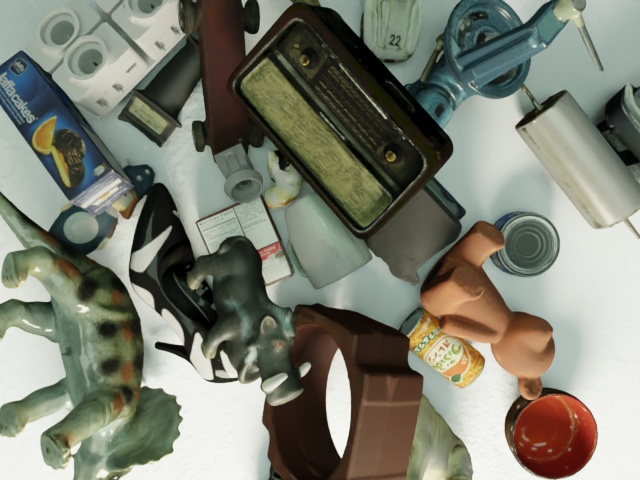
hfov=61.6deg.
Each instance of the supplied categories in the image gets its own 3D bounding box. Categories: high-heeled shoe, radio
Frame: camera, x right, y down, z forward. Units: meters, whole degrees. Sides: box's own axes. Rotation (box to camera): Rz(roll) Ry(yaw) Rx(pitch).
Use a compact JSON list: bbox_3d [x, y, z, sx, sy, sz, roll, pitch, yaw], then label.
[{"bbox_3d":[-0.143,0.058,0.650,0.145,0.086,0.248,6,109,14],"label":"high-heeled shoe"},{"bbox_3d":[0.024,-0.128,0.571,0.229,0.073,0.131,48,121,0],"label":"radio"}]

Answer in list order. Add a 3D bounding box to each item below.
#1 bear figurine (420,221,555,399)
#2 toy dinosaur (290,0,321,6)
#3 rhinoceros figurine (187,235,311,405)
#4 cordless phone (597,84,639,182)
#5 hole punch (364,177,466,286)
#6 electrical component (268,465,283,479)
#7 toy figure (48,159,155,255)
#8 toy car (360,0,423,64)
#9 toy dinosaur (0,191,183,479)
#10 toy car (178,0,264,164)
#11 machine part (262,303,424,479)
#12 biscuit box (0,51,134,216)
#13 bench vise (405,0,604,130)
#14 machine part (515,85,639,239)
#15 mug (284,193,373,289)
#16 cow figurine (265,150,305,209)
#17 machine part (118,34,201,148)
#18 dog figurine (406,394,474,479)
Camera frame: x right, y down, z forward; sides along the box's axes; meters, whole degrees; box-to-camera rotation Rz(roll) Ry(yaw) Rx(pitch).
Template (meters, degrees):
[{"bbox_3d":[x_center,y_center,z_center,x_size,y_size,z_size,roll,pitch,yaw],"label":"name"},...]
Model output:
[{"bbox_3d":[0.223,0.092,0.656,0.196,0.132,0.120,38,56,4],"label":"bear figurine"},{"bbox_3d":[-0.121,-0.381,0.582,0.105,0.198,0.471,-39,94,-2],"label":"toy dinosaur"},{"bbox_3d":[-0.074,0.089,0.598,0.112,0.073,0.190,-28,73,24],"label":"rhinoceros figurine"},{"bbox_3d":[0.454,-0.161,0.679,0.184,0.089,0.146,-44,93,-4],"label":"cordless phone"},{"bbox_3d":[0.110,-0.032,0.675,0.142,0.092,0.116,46,122,-5],"label":"hole punch"},{"bbox_3d":[-0.019,0.332,0.696,0.119,0.048,0.074,23,92,-2],"label":"electrical component"},{"bbox_3d":[-0.267,-0.036,0.665,0.154,0.058,0.064,-42,132,-1],"label":"toy figure"},{"bbox_3d":[0.092,-0.322,0.666,0.074,0.056,0.201,4,93,-2],"label":"toy car"},{"bbox_3d":[-0.267,0.116,0.621,0.131,0.192,0.404,-9,88,27],"label":"toy dinosaur"},{"bbox_3d":[-0.115,-0.192,0.642,0.089,0.053,0.201,-10,117,-20],"label":"toy car"},{"bbox_3d":[0.019,0.184,0.612,0.087,0.202,0.201,10,92,-29],"label":"machine part"},{"bbox_3d":[-0.306,-0.125,0.628,0.063,0.059,0.203,-39,77,-4],"label":"biscuit box"},{"bbox_3d":[0.174,-0.194,0.592,0.223,0.241,0.128,-44,104,-20],"label":"bench vise"},{"bbox_3d":[0.328,-0.100,0.677,0.079,0.079,0.243,-40,93,0],"label":"machine part"},{"bbox_3d":[-0.001,-0.002,0.662,0.081,0.109,0.107,-27,92,-38],"label":"mug"},{"bbox_3d":[-0.011,-0.112,0.664,0.167,0.068,0.098,-34,94,-1],"label":"cow figurine"},{"bbox_3d":[-0.186,-0.189,0.671,0.084,0.039,0.139,35,93,5],"label":"machine part"},{"bbox_3d":[0.122,0.220,0.682,0.172,0.121,0.190,18,64,-43],"label":"dog figurine"}]
